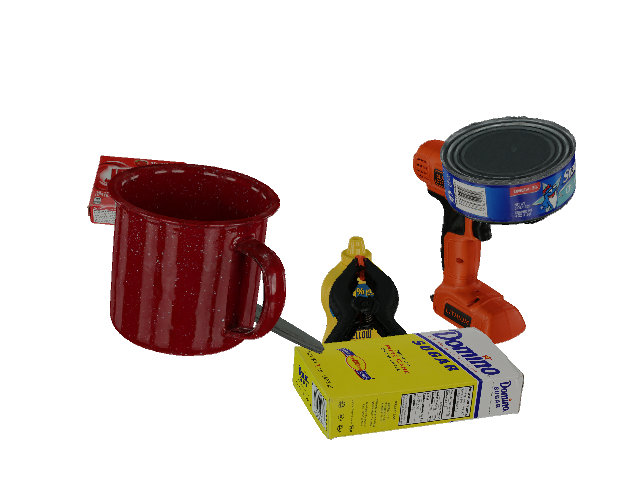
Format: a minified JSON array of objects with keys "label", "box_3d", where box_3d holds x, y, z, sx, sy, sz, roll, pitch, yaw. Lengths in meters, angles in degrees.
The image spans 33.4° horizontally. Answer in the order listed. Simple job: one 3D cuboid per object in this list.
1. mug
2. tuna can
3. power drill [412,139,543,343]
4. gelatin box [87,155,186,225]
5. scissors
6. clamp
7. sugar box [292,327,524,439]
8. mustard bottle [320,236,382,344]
[{"label":"mug","box_3d":[-0.064,0.015,0.581,0.117,0.081,0.093,24,26,34]},{"label":"tuna can","box_3d":[0.121,-0.046,0.688,0.086,0.034,0.086,-8,32,5]},{"label":"power drill","box_3d":[0.162,0.004,1.050,0.057,0.188,0.185,-16,26,-24]},{"label":"gelatin box","box_3d":[-0.183,-0.049,1.070,0.089,0.073,0.030,5,-43,-3]},{"label":"scissors","box_3d":[-0.066,0.035,0.842,0.202,0.016,0.096,17,31,22]},{"label":"clamp","box_3d":[0.060,0.086,1.190,0.120,0.171,0.039,7,-43,2]},{"label":"sugar box","box_3d":[0.074,0.118,0.910,0.176,0.048,0.093,-7,26,-18]},{"label":"mustard bottle","box_3d":[0.049,0.086,1.447,0.096,0.192,0.058,-3,21,-7]}]
